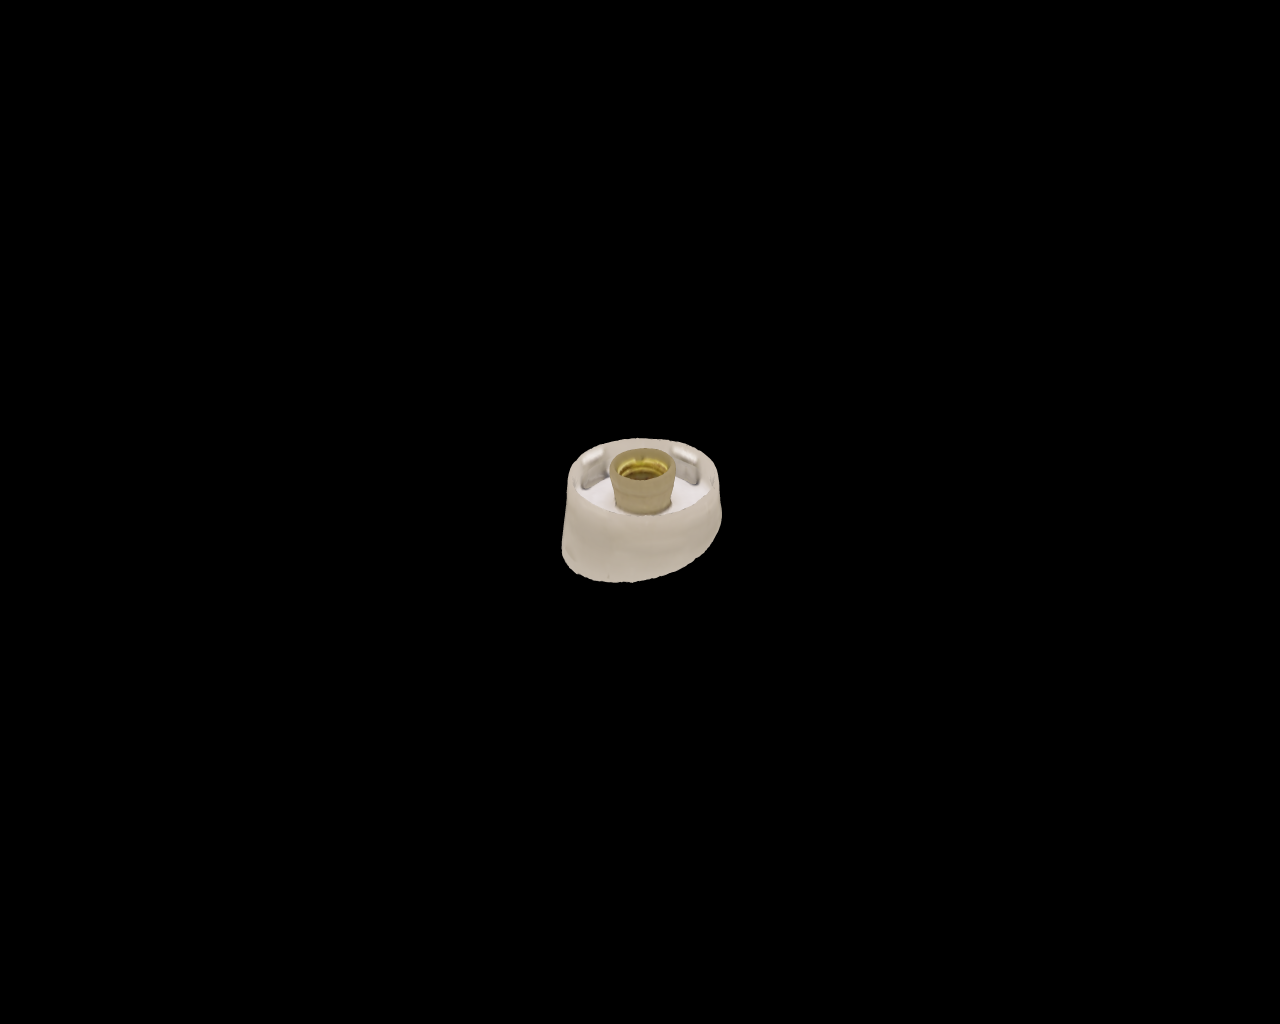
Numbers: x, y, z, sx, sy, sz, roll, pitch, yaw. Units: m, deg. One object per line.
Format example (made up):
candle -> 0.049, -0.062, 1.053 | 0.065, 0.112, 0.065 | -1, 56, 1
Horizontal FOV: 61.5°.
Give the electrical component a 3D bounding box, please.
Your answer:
electrical component -> 0.001, -0.003, 0.650 | 0.099, 0.064, 0.099 | 0, 34, 0
